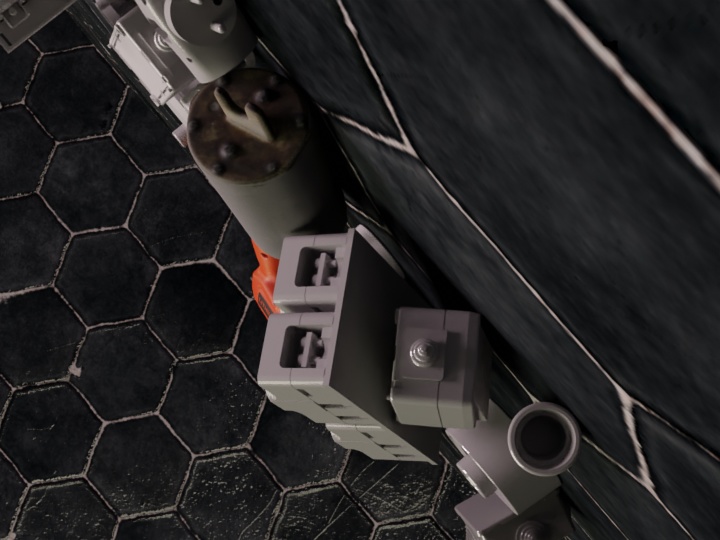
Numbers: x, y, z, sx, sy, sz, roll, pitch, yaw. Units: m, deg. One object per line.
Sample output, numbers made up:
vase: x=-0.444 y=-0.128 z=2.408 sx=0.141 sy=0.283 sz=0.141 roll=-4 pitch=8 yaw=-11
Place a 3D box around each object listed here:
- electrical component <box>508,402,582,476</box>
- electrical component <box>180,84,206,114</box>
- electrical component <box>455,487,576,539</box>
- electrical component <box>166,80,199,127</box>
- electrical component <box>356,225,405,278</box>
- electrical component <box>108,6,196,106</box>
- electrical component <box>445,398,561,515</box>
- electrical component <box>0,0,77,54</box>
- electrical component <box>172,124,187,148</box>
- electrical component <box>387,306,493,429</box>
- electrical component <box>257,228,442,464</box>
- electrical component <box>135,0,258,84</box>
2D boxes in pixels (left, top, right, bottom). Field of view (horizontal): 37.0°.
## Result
electrical component: x=0.113 y=0.105 z=0.676 sx=0.044 sy=0.044 sz=0.065 roll=49 pitch=180 yaw=8
electrical component: x=-0.086 y=-0.102 z=0.833 sx=0.100 sy=0.048 sz=0.099 roll=45 pitch=173 yaw=44
electrical component: x=0.149 y=0.237 z=1.029 sx=0.048 sy=0.100 sz=0.100 roll=63 pitch=173 yaw=-7
electrical component: x=-0.134 y=-0.147 z=0.912 sx=0.080 sy=0.051 sz=0.080 roll=49 pitch=175 yaw=6
electrical component: x=0.000 y=0.000 z=0.848 sx=0.055 sy=0.047 sz=0.055 roll=49 pitch=175 yaw=6
electrical component: x=-0.138 y=-0.166 z=0.782 sx=0.061 sy=0.061 sz=0.096 roll=51 pitch=168 yaw=-12
electrical component: x=0.122 y=0.171 z=0.969 sx=0.108 sy=0.060 sz=0.108 roll=49 pitch=175 yaw=6
electrical component: x=-0.226 y=-0.222 z=0.751 sx=0.078 sy=0.121 sz=0.063 roll=50 pitch=172 yaw=-9
electrical component: x=-0.143 y=-0.138 z=0.988 sx=0.043 sy=0.062 sz=0.043 roll=50 pitch=175 yaw=6
electrical component: x=0.053 y=0.063 z=0.690 sx=0.061 sy=0.061 sz=0.096 roll=4 pitch=162 yaw=8
electrical component: x=0.000 y=0.060 z=0.755 sx=0.060 sy=0.105 sz=0.186 roll=-2 pitch=155 yaw=26
electrical component: x=-0.091 y=-0.145 z=0.597 sx=0.077 sy=0.043 sz=0.079 roll=52 pitch=174 yaw=-27
